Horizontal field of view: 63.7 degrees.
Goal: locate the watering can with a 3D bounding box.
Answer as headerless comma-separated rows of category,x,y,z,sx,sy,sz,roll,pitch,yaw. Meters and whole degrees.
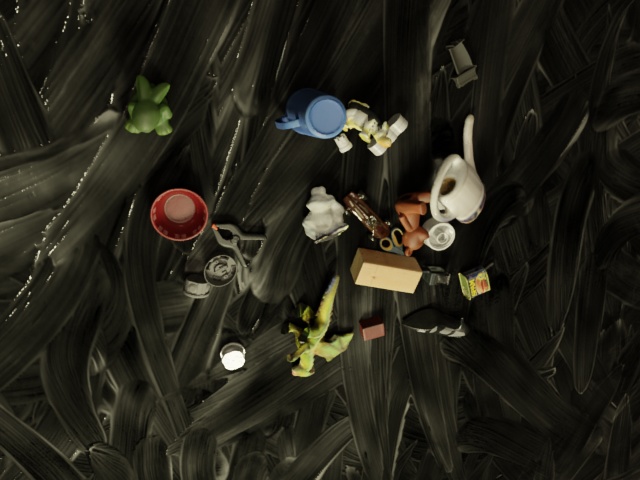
watering can,0.452,-0.201,1.624,0.221,0.104,0.351,37,75,-40

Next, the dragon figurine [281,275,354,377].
dragon figurine,0.014,0.314,1.753,0.240,0.124,0.407,28,105,-40

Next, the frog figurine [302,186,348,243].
frog figurine,0.005,-0.080,1.590,0.136,0.122,0.161,-28,78,13
